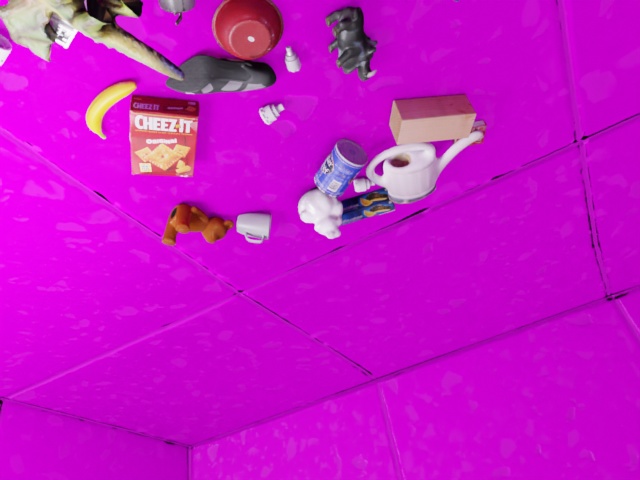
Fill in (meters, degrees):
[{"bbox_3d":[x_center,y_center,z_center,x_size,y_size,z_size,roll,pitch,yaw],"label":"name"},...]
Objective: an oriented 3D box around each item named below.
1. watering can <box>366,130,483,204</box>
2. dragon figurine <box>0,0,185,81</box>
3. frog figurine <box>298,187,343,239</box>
[{"bbox_3d":[0.313,-0.217,1.545,0.347,0.106,0.219,-12,144,5],"label":"watering can"},{"bbox_3d":[-0.470,-0.409,0.965,0.242,0.125,0.403,-9,145,27],"label":"dragon figurine"},{"bbox_3d":[0.005,-0.080,1.595,0.137,0.163,0.120,-7,141,-6],"label":"frog figurine"}]
